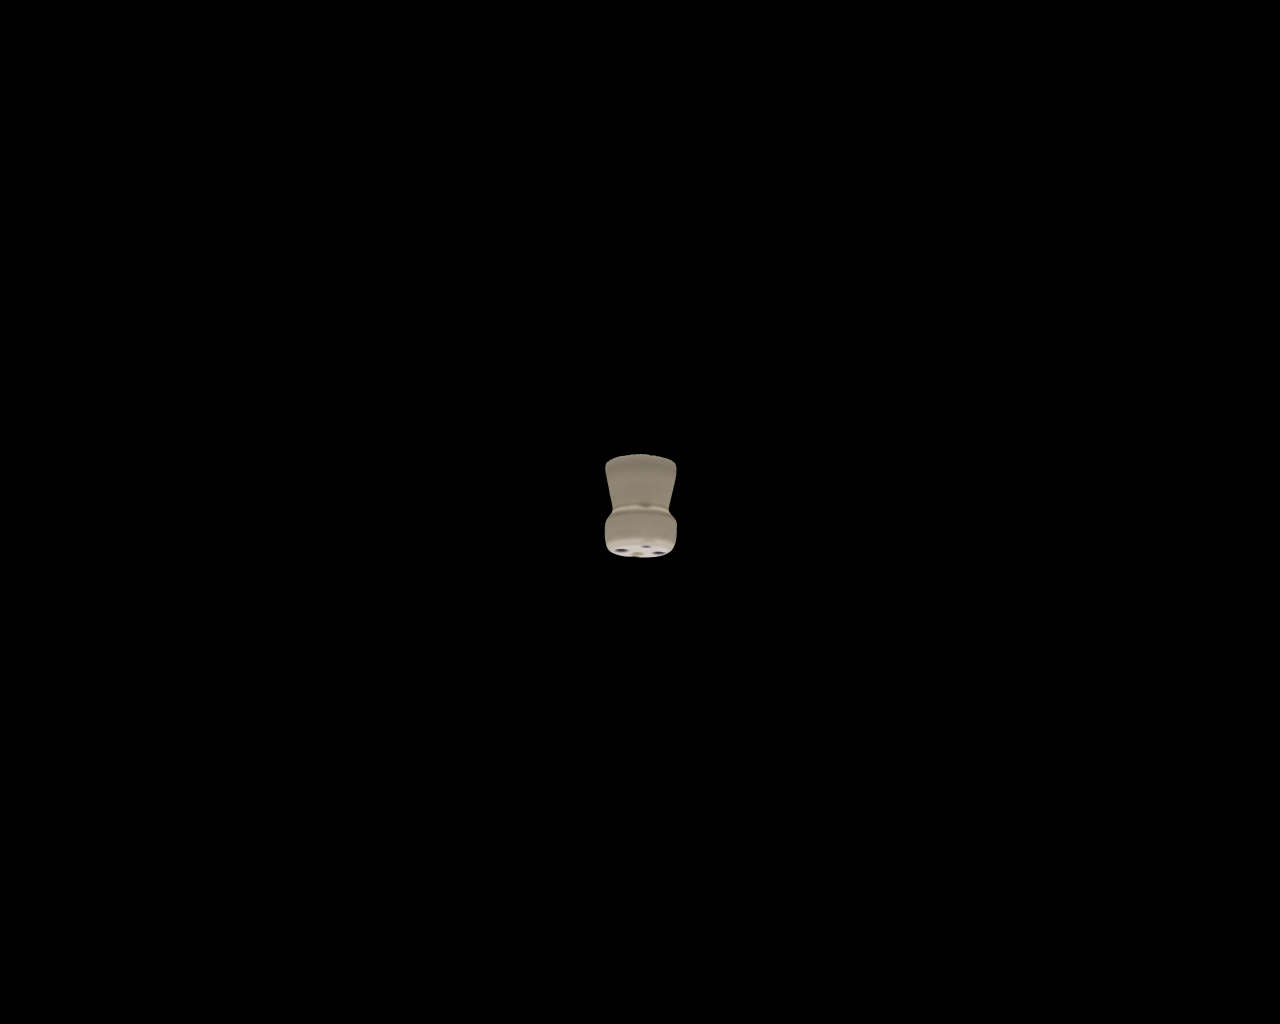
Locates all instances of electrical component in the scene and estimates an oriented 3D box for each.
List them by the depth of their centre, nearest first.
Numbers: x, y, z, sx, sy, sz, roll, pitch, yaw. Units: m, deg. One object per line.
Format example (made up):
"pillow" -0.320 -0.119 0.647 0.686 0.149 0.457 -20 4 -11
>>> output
"electrical component" 0.001 -0.003 0.650 0.045 0.055 0.045 0 -15 0
